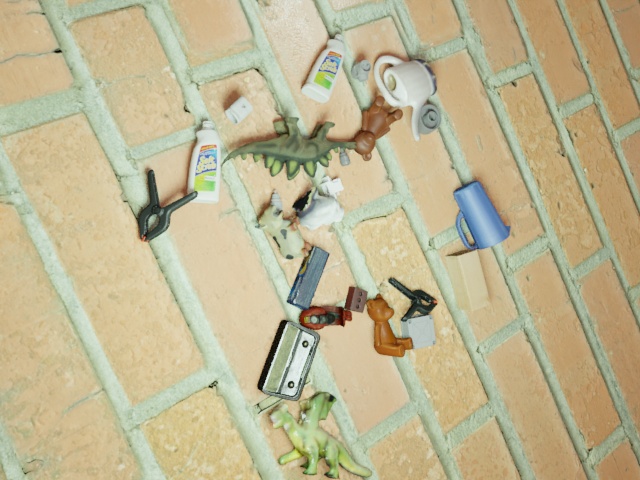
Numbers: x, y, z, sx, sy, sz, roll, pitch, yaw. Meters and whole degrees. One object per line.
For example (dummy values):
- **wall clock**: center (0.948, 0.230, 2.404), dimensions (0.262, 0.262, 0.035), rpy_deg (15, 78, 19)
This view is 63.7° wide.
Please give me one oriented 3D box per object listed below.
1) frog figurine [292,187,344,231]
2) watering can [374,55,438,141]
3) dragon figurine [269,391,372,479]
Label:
- **frog figurine**: center (0.005, -0.085, 1.692), dimensions (0.158, 0.125, 0.136), rpy_deg (32, 107, -26)
- **watering can**: center (0.333, -0.531, 1.870), dimensions (0.226, 0.102, 0.350), rpy_deg (-25, 81, -23)
- **dragon figurine**: center (0.010, 0.609, 1.629), dimensions (0.408, 0.121, 0.246), rpy_deg (19, 69, -29)
